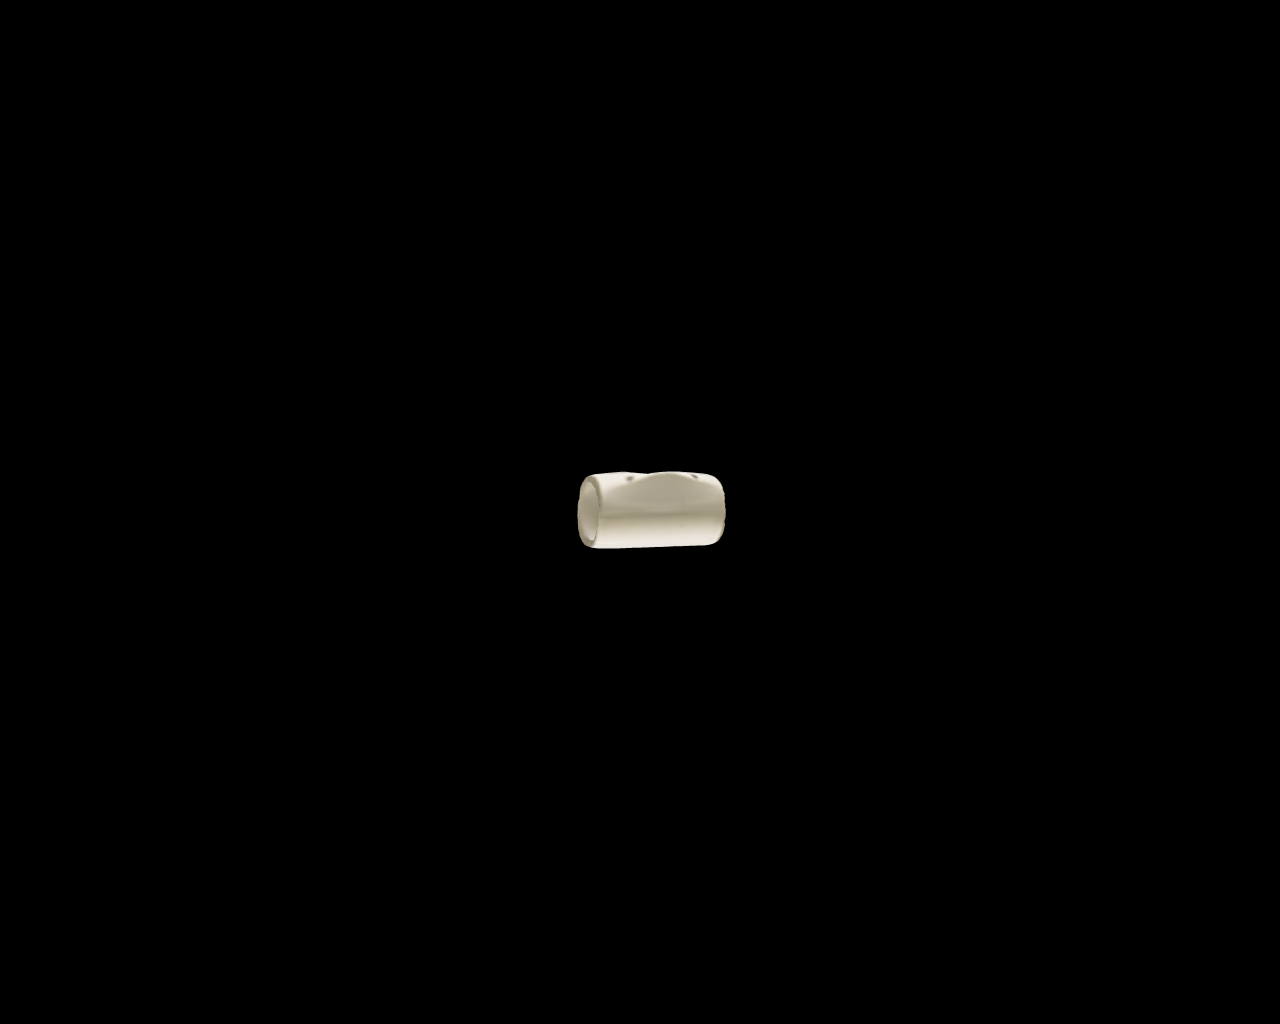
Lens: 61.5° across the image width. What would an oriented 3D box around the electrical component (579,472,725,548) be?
[{"bbox_3d":[0.001,-0.003,0.650,0.077,0.043,0.079,-1,4,-20],"label":"electrical component"}]
